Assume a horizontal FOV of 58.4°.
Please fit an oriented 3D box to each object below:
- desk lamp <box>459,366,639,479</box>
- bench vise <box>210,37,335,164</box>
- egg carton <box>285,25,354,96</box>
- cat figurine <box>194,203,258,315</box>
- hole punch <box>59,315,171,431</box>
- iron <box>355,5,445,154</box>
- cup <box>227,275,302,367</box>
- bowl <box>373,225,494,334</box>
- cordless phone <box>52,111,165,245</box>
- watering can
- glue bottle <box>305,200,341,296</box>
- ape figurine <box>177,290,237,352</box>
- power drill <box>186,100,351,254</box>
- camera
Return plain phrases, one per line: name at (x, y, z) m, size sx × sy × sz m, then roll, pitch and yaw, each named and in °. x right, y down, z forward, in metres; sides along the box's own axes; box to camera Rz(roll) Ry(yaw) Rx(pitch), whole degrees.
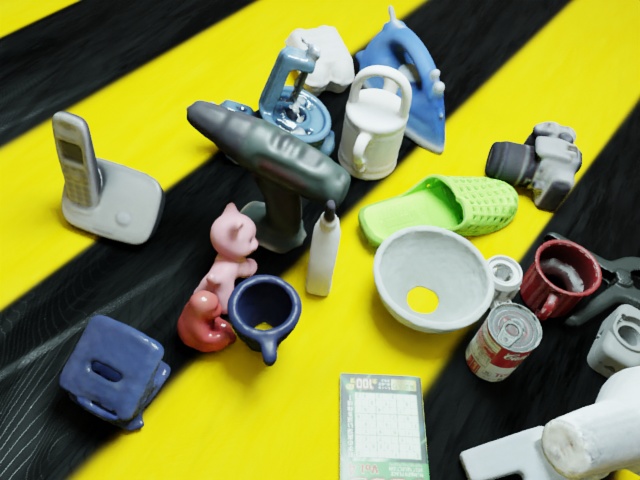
desk lamp at (0.288, 0.229, 0.620) m, size 0.203 × 0.213 × 0.117 m, roll -12°, pitch 57°, yaw -14°
bench vise at (-0.072, -0.201, 0.876) m, size 0.208 × 0.220 × 0.121 m, roll -13°, pitch 57°, yaw -15°
egg carton at (0.000, -0.338, 1.073) m, size 0.107 × 0.069 × 0.150 m, roll -13°, pitch 58°, yaw -15°
cat figurine at (-0.125, 0.018, 0.779) m, size 0.067 × 0.118 × 0.128 m, roll 18°, pitch 55°, yaw 6°
hole punch at (-0.244, 0.159, 0.683) m, size 0.108 × 0.091 × 0.101 m, roll 23°, pitch 56°, yaw 10°
iron at (0.165, -0.288, 1.013) m, size 0.119 × 0.141 × 0.257 m, roll -19°, pitch 59°, yaw -18°
cup at (-0.069, 0.116, 0.730) m, size 0.092 × 0.095 × 0.117 m, roll -5°, pitch 56°, yaw -10°
bowl at (0.151, 0.066, 0.804) m, size 0.167 × 0.075 × 0.167 m, roll 3°, pitch 55°, yaw -4°
cordless phone at (-0.295, -0.086, 0.791) m, size 0.147 × 0.185 × 0.094 m, roll 16°, pitch 55°, yaw 5°
watering can at (0.089, -0.200, 0.910) m, size 0.101 × 0.194 × 0.173 m, roll 3°, pitch 55°, yaw -4°
glue bottle at (0.007, 0.003, 0.771) m, size 0.037 × 0.173 × 0.078 m, roll 9°, pitch 54°, yaw 0°
ape figurine at (-0.147, 0.098, 0.736) m, size 0.076 × 0.092 × 0.077 m, roll -2°, pitch 55°, yaw -8°
power drill at (-0.075, -0.078, 0.797) m, size 0.229 × 0.208 × 0.076 m, roll 20°, pitch 55°, yaw 8°
camera at (0.354, -0.140, 0.955) m, size 0.136 × 0.101 × 0.143 m, roll 13°, pitch 55°, yaw 3°
